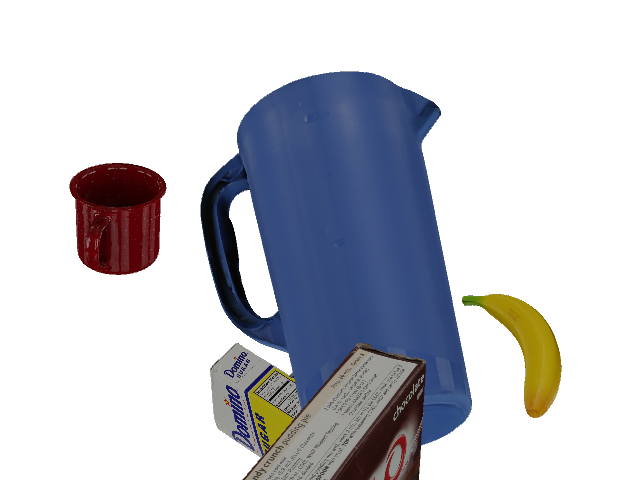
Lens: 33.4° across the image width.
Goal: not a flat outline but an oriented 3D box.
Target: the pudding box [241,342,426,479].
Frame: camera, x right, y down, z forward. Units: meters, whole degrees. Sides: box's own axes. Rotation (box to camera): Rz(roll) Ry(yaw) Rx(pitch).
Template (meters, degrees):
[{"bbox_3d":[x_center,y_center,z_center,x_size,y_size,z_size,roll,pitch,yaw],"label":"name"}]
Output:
[{"bbox_3d":[0.007,0.111,0.457,0.039,0.090,0.113,15,34,22],"label":"pudding box"}]

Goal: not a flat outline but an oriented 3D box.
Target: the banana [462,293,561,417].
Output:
[{"bbox_3d":[0.217,0.112,1.135,0.069,0.037,0.198,-26,35,2],"label":"banana"}]

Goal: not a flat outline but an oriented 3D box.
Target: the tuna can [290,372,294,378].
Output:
[{"bbox_3d":[0.007,0.168,1.154,0.086,0.034,0.086,4,13,-1],"label":"tuna can"}]

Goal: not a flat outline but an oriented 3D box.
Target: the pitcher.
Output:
[{"bbox_3d":[0.014,0.020,0.733,0.144,0.243,0.149,3,-30,-26],"label":"pitcher"}]

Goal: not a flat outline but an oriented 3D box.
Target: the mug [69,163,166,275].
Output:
[{"bbox_3d":[-0.202,-0.014,1.047,0.093,0.081,0.117,9,32,5],"label":"mug"}]

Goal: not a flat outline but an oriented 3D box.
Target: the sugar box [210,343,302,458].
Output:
[{"bbox_3d":[-0.017,0.171,0.936,0.176,0.093,0.048,26,50,24],"label":"sugar box"}]
